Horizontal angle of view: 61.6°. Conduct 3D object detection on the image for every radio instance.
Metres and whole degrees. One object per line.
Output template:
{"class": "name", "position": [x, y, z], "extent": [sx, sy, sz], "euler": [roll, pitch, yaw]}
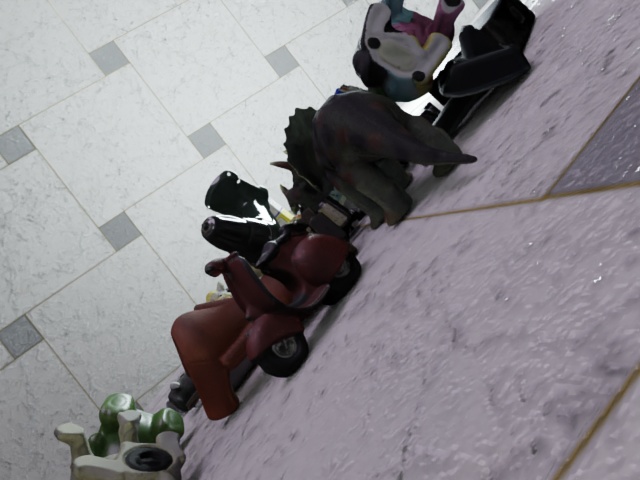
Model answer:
{"class": "radio", "position": [0.252, -0.292, 0.827], "extent": [0.131, 0.073, 0.230], "euler": [-44, 9, 43]}

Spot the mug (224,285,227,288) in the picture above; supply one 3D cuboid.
{"class": "mug", "position": [-0.140, 0.128, 1.084], "extent": [0.107, 0.109, 0.081], "euler": [-20, 44, 5]}

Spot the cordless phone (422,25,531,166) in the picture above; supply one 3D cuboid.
{"class": "cordless phone", "position": [0.173, -0.169, 0.681], "extent": [0.184, 0.089, 0.147], "euler": [-60, 1, 24]}

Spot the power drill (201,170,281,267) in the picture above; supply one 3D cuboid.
{"class": "power drill", "position": [-0.099, -0.027, 0.787], "extent": [0.208, 0.232, 0.086], "euler": [39, 102, 49]}

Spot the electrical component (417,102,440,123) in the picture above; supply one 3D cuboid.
{"class": "electrical component", "position": [0.157, -0.166, 0.845], "extent": [0.075, 0.048, 0.119], "euler": [-47, 6, 30]}

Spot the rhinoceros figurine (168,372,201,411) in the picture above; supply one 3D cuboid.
{"class": "rhinoceros figurine", "position": [-0.200, 0.226, 0.984], "extent": [0.190, 0.073, 0.112], "euler": [-51, 15, -30]}

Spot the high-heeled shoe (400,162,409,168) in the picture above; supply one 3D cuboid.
{"class": "high-heeled shoe", "position": [0.079, -0.124, 0.950], "extent": [0.145, 0.086, 0.248], "euler": [-37, -4, 16]}

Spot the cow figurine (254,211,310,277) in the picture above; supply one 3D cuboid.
{"class": "cow figurine", "position": [-0.057, 0.037, 0.931], "extent": [0.195, 0.127, 0.085], "euler": [-36, 4, -8]}

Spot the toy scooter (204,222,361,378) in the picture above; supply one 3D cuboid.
{"class": "toy scooter", "position": [-0.042, 0.041, 0.572], "extent": [0.184, 0.135, 0.075], "euler": [-52, 4, -39]}

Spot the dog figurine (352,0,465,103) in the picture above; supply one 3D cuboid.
{"class": "dog figurine", "position": [0.107, -0.236, 0.726], "extent": [0.219, 0.108, 0.191], "euler": [97, -165, -77]}

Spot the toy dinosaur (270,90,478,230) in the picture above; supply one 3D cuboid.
{"class": "toy dinosaur", "position": [0.044, -0.115, 0.658], "extent": [0.131, 0.192, 0.405], "euler": [-53, 5, -14]}

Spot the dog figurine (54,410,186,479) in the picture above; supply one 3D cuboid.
{"class": "dog figurine", "position": [-0.221, 0.306, 0.578], "extent": [0.173, 0.121, 0.190], "euler": [14, 96, 51]}

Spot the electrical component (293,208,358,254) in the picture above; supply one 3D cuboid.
{"class": "electrical component", "position": [0.005, -0.002, 0.732], "extent": [0.045, 0.102, 0.078], "euler": [-44, -19, -9]}

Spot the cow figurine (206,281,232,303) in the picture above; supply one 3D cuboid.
{"class": "cow figurine", "position": [-0.159, 0.119, 0.910], "extent": [0.068, 0.098, 0.167], "euler": [-49, -23, -21]}

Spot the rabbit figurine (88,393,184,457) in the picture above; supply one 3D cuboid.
{"class": "rabbit figurine", "position": [-0.282, 0.322, 0.738], "extent": [0.159, 0.121, 0.170], "euler": [-52, 19, 15]}

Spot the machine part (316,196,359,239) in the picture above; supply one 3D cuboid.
{"class": "machine part", "position": [-0.002, -0.003, 0.871], "extent": [0.139, 0.084, 0.039], "euler": [-57, -27, -2]}

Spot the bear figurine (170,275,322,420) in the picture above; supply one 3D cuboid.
{"class": "bear figurine", "position": [-0.080, 0.107, 0.670], "extent": [0.196, 0.120, 0.131], "euler": [-25, -50, -24]}

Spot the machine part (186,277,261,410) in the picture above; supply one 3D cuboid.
{"class": "machine part", "position": [-0.111, 0.139, 0.773], "extent": [0.243, 0.079, 0.079], "euler": [-51, 5, -25]}
